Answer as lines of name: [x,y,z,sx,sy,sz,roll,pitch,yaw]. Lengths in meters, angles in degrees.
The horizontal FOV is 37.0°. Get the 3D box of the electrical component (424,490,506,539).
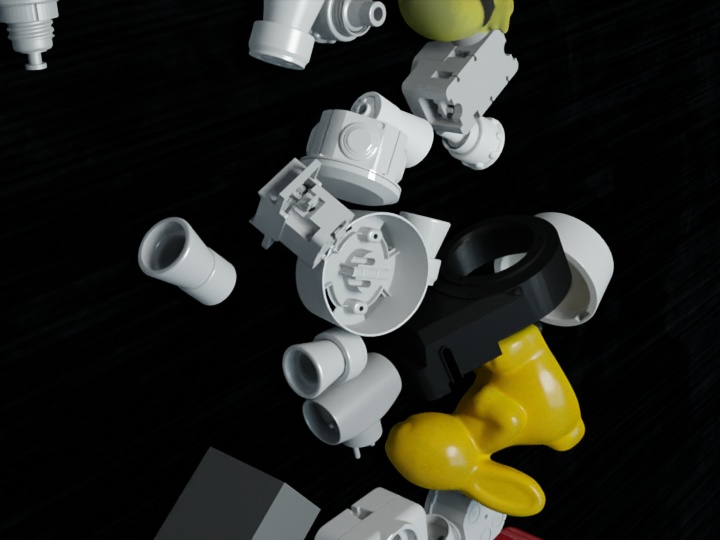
electrical component: [0.103,0.232,1.051,0.080,0.051,0.080,-18,115,-44]

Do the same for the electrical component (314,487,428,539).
electrical component: [0.014,0.240,0.947,0.095,0.059,0.053,-27,121,-40]

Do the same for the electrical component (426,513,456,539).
electrical component: [0.056,0.277,1.010,0.079,0.043,0.077,-22,125,-1]

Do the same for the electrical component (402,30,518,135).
electrical component: [0.081,-0.162,0.899,0.089,0.056,0.050,-52,134,-24]

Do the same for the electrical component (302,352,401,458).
electrical component: [-0.003,0.122,0.904,0.077,0.043,0.079,-35,126,-36]

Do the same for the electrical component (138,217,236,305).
electrical component: [-0.116,-0.003,0.742,0.065,0.044,0.044,42,70,-51]

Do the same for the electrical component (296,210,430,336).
electrical component: [0.000,0.000,0.853,0.099,0.064,0.099,-17,114,-44]

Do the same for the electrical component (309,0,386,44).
electrical component: [-0.009,-0.188,0.786,0.048,0.062,0.048,-18,115,-44]

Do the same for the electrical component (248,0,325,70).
electrical component: [-0.052,-0.173,0.757,0.045,0.045,0.055,13,92,-49]

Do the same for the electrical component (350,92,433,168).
electrical component: [0.022,-0.114,0.861,0.065,0.044,0.044,28,81,-44]

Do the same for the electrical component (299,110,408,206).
electrical component: [-0.004,-0.083,0.813,0.080,0.080,0.051,28,75,-49]

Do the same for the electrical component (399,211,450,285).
electrical component: [0.049,-0.018,0.917,0.045,0.045,0.055,10,95,-49]

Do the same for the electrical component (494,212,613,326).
electrical component: [0.191,-0.006,1.035,0.060,0.108,0.108,-49,134,-34]

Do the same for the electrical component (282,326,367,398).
electrical component: [-0.028,0.073,0.860,0.055,0.045,0.045,-22,117,-43]

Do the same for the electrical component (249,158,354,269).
electrical component: [-0.041,-0.039,0.786,0.042,0.064,0.081,-48,173,-28]

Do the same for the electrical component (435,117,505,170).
electrical component: [0.092,-0.117,0.936,0.062,0.048,0.048,16,89,-42]

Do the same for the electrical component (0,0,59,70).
electrical component: [-0.190,-0.154,0.611,0.040,0.040,0.078,-23,118,-42]
